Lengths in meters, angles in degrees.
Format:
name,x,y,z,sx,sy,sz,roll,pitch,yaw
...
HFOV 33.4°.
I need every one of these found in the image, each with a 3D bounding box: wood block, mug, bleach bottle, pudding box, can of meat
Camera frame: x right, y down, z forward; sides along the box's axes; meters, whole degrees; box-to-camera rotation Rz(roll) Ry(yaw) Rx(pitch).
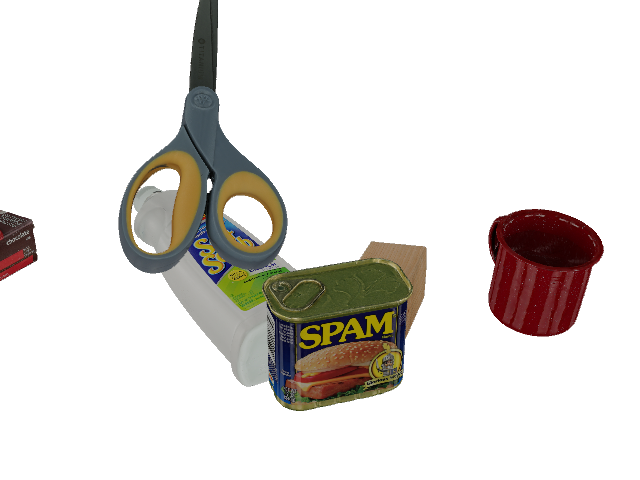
name,x,y,z,sx,sy,sz,roll,pitch,yaw
wood block,0.093,0.080,1.553,0.091,0.090,0.206,6,21,13
mug,0.189,0.024,0.955,0.093,0.081,0.117,-16,41,-28
bleach bottle,-0.099,0.023,0.946,0.102,0.068,0.251,-20,42,-32
pudding box,-0.274,0.005,0.760,0.114,0.039,0.089,14,30,28
can of meat,0.011,0.067,0.757,0.102,0.084,0.057,-9,33,-15

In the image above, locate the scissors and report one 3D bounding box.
name,x,y,z,sx,sy,sz,roll,pitch,yaw
scissors,-0.050,-0.062,0.591,0.096,0.201,0.016,19,-33,-2
